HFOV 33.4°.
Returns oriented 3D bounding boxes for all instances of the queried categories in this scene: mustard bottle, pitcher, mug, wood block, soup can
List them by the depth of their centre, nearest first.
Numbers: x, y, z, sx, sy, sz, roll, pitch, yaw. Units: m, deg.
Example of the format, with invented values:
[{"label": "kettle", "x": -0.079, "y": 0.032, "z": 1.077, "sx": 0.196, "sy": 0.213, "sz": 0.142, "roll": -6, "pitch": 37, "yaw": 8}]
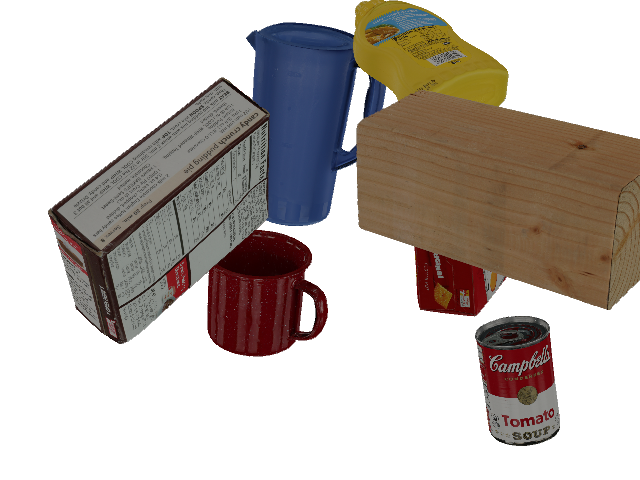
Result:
[{"label": "wood block", "x": 0.134, "y": -0.037, "z": 0.768, "sx": 0.206, "sy": 0.090, "sz": 0.090, "roll": 19, "pitch": 35, "yaw": 35}, {"label": "mug", "x": -0.046, "y": 0.050, "z": 0.920, "sx": 0.117, "sy": 0.081, "sz": 0.093, "roll": 17, "pitch": 28, "yaw": 23}, {"label": "soup can", "x": 0.183, "y": 0.130, "z": 0.990, "sx": 0.068, "sy": 0.102, "sz": 0.068, "roll": -10, "pitch": 17, "yaw": 3}, {"label": "mustard bottle", "x": 0.085, "y": -0.177, "z": 1.002, "sx": 0.096, "sy": 0.058, "sz": 0.192, "roll": -21, "pitch": 44, "yaw": -18}, {"label": "pitcher", "x": -0.018, "y": -0.143, "z": 1.342, "sx": 0.144, "sy": 0.243, "sz": 0.149, "roll": -3, "pitch": 26, "yaw": -22}]

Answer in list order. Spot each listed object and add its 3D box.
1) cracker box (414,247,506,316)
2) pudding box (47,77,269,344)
[{"label": "cracker box", "x": 0.164, "y": -0.035, "z": 1.153, "sx": 0.072, "sy": 0.164, "sz": 0.213, "roll": 3, "pitch": 20, "yaw": 26}, {"label": "pudding box", "x": -0.074, "y": -0.013, "z": 0.523, "sx": 0.039, "sy": 0.113, "sz": 0.090, "roll": 36, "pitch": -28, "yaw": 19}]
